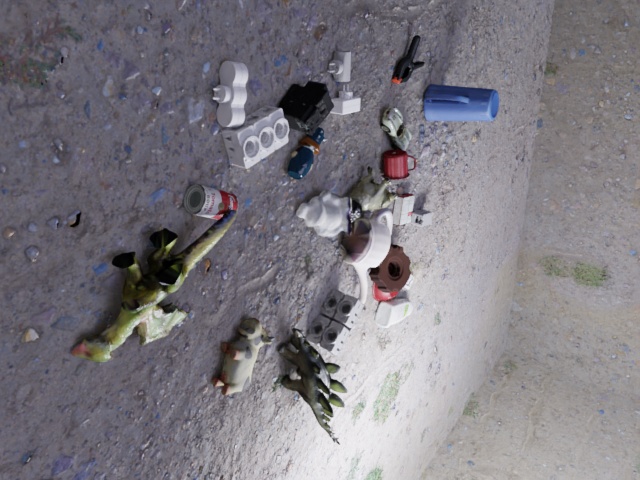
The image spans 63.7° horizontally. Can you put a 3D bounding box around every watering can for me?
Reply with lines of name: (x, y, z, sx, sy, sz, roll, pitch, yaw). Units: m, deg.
watering can: (0.152, 0.053, 1.708, 0.223, 0.105, 0.347, 13, 96, -54)

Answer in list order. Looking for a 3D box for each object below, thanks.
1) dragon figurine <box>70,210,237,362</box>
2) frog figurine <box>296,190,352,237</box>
dragon figurine: (-0.327, 0.111, 1.088, 0.416, 0.123, 0.237, -35, 153, -36)
frog figurine: (0.004, -0.074, 1.476, 0.159, 0.125, 0.134, -2, 120, -16)
